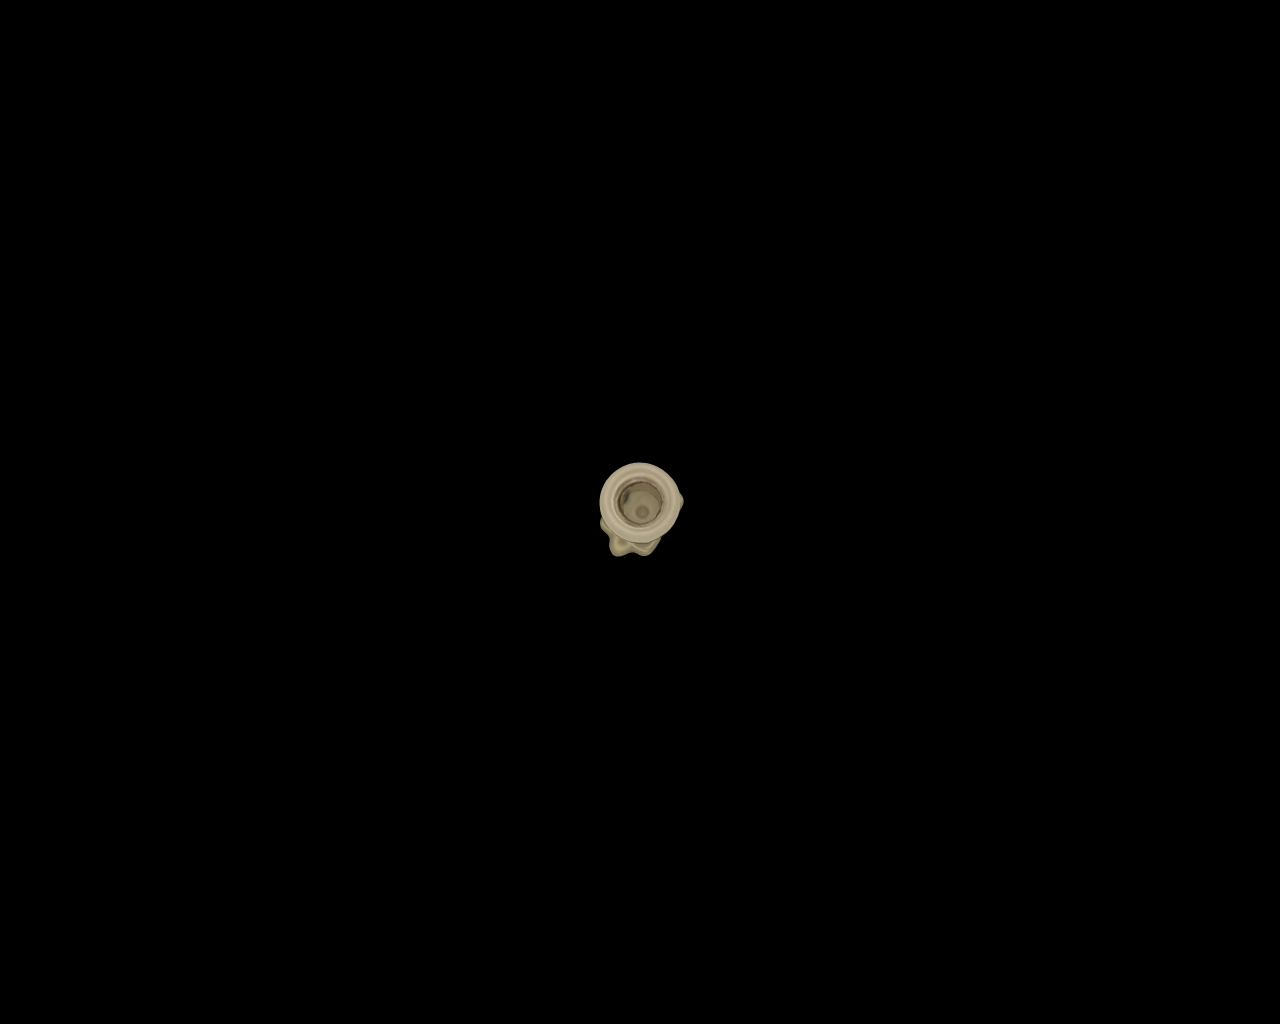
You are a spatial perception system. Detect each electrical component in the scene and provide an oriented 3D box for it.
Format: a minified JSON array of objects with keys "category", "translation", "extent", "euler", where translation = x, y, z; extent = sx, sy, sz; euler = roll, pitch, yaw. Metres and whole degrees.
[{"category":"electrical component","translation":[0.001,-0.003,0.650],"extent":[0.048,0.066,0.055],"euler":[31,-7,5]}]
